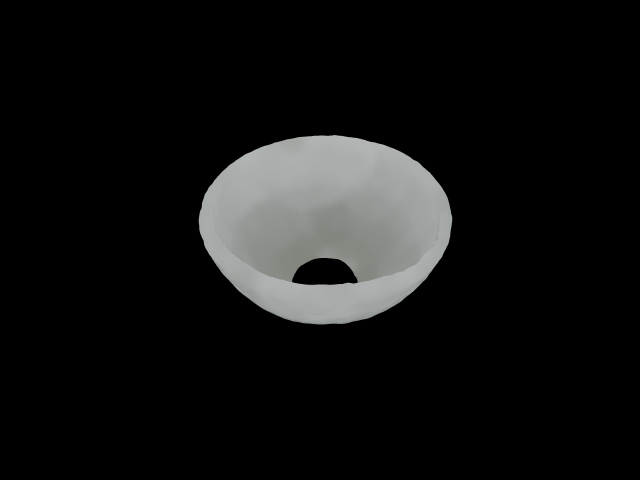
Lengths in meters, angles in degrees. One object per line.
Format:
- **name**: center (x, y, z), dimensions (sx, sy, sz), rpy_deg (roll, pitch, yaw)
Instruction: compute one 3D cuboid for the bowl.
- **bowl**: center (0.004, 0.001, 0.400), dimensions (0.167, 0.075, 0.167), rpy_deg (0, 43, 0)
